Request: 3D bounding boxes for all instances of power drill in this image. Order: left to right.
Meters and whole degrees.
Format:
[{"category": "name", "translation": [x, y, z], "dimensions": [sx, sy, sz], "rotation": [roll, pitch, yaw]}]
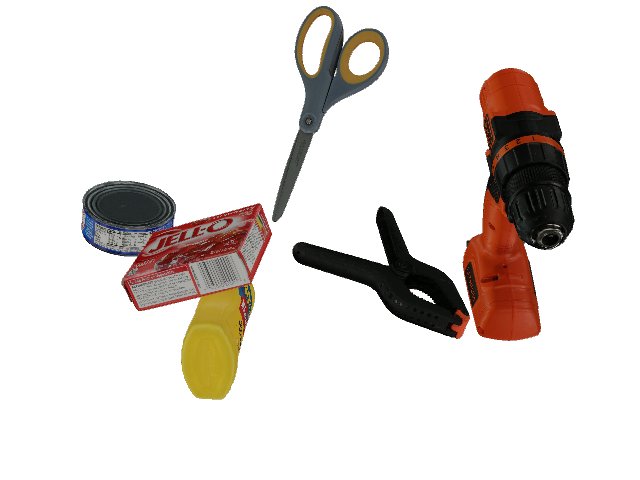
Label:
[{"category": "power drill", "translation": [0.151, -0.012, 0.819], "dimensions": [0.057, 0.188, 0.184], "rotation": [1, 42, 0]}]

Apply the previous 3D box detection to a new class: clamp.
[{"category": "clamp", "translation": [0.080, 0.042, 1.228], "dimensions": [0.164, 0.036, 0.210], "rotation": [-18, 49, -37]}]

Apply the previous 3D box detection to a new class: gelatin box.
[{"category": "gelatin box", "translation": [-0.084, 0.011, 0.738], "dimensions": [0.089, 0.030, 0.073], "rotation": [-14, 23, 17]}]

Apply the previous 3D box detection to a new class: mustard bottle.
[{"category": "mustard bottle", "translation": [-0.108, 0.085, 1.178], "dimensions": [0.058, 0.096, 0.191], "rotation": [1, 27, 4]}]

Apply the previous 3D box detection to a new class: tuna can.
[{"category": "tuna can", "translation": [-0.179, -0.020, 0.992], "dimensions": [0.086, 0.034, 0.086], "rotation": [8, 30, -5]}]

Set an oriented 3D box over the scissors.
[{"category": "scissors", "translation": [0.010, -0.114, 0.976], "dimensions": [0.096, 0.202, 0.016], "rotation": [4, -4, 13]}]
